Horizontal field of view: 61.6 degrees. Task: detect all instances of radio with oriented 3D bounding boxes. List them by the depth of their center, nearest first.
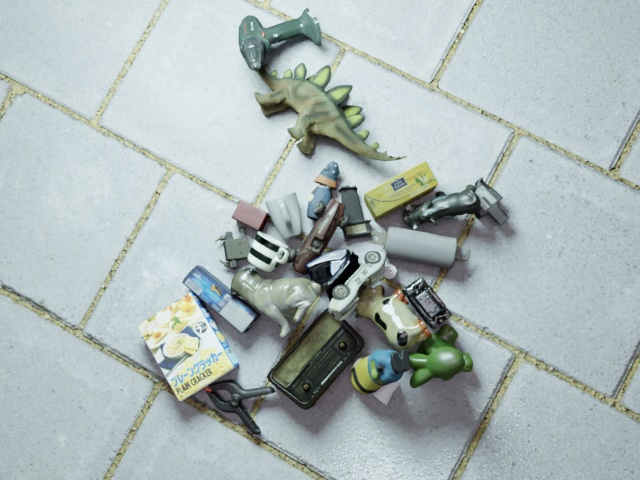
[{"bbox_3d":[-0.005,0.286,1.297,0.131,0.073,0.229,41,89,8],"label":"radio"}]

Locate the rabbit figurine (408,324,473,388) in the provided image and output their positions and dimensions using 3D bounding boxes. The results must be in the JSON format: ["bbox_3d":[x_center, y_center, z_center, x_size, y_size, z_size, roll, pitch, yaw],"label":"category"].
[{"bbox_3d":[0.269,0.268,1.231,0.159,0.170,0.121,-18,83,1],"label":"rabbit figurine"}]

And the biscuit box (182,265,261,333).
[{"bbox_3d":[-0.245,0.146,1.336,0.203,0.063,0.059,39,89,7],"label":"biscuit box"}]

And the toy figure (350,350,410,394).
[{"bbox_3d":[0.134,0.303,1.240,0.082,0.180,0.089,23,60,-23],"label":"toy figure"}]

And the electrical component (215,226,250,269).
[{"bbox_3d":[-0.219,0.022,1.358,0.078,0.045,0.102,-14,85,-26],"label":"electrical component"}]

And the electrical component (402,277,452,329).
[{"bbox_3d":[0.250,0.147,1.264,0.058,0.134,0.115,-40,81,1],"label":"electrical component"}]

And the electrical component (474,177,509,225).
[{"bbox_3d":[0.410,-0.089,1.320,0.075,0.047,0.119,-45,83,0],"label":"electrical component"}]

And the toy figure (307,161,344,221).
[{"bbox_3d":[0.008,-0.124,1.346,0.058,0.064,0.154,14,83,33],"label":"toy figure"}]

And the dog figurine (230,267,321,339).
[{"bbox_3d":[-0.108,0.113,1.279,0.190,0.121,0.172,41,106,2],"label":"dog figurine"}]

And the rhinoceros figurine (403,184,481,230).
[{"bbox_3d":[0.293,-0.073,1.288,0.190,0.112,0.073,-13,104,31],"label":"rhinoceros figurine"}]

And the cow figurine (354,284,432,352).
[{"bbox_3d":[0.157,0.178,1.275,0.127,0.085,0.195,-36,58,-1],"label":"cow figurine"}]

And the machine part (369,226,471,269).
[{"bbox_3d":[0.242,0.018,1.307,0.243,0.079,0.079,11,85,4],"label":"machine part"}]

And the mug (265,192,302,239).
[{"bbox_3d":[-0.080,-0.058,1.328,0.081,0.109,0.107,-19,97,-8],"label":"mug"}]

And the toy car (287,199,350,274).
[{"bbox_3d":[-0.003,-0.004,1.310,0.089,0.053,0.202,29,103,-13],"label":"toy car"}]

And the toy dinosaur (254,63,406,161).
[{"bbox_3d":[-0.001,-0.318,1.345,0.471,0.105,0.198,45,89,8],"label":"toy dinosaur"}]

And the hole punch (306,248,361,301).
[{"bbox_3d":[0.035,0.081,1.293,0.116,0.142,0.092,-42,54,-19],"label":"hole punch"}]

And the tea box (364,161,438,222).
[{"bbox_3d":[0.195,-0.117,1.314,0.170,0.098,0.068,-29,84,-1],"label":"tea box"}]

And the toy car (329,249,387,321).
[{"bbox_3d":[0.093,0.101,1.249,0.056,0.073,0.202,35,66,24],"label":"toy car"}]

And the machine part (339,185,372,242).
[{"bbox_3d":[0.083,-0.070,1.348,0.084,0.039,0.138,-14,85,11],"label":"machine part"}]

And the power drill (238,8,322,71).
[{"bbox_3d":[-0.103,-0.503,1.350,0.207,0.085,0.232,-21,47,-4],"label":"power drill"}]
